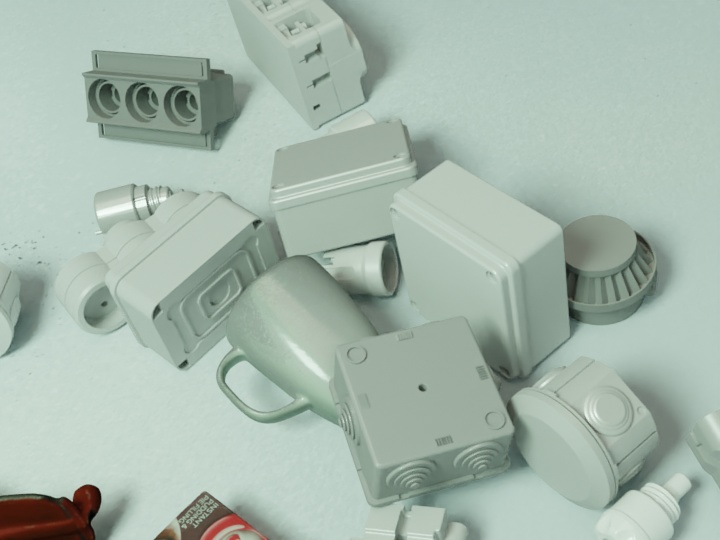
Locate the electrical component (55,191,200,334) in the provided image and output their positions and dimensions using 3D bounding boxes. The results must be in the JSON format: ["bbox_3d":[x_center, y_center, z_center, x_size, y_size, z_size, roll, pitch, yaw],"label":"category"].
[{"bbox_3d":[-0.176,-0.015,0.839,0.138,0.052,0.074,-35,48,-16],"label":"electrical component"}]

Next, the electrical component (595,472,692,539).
[{"bbox_3d":[0.163,0.137,0.606,0.061,0.035,0.035,-37,48,-21],"label":"electrical component"}]

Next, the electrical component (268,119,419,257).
[{"bbox_3d":[-0.009,-0.063,0.809,0.109,0.056,0.108,-14,23,4],"label":"electrical component"}]

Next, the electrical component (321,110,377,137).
[{"bbox_3d":[-0.015,-0.099,0.878,0.078,0.040,0.040,-30,47,-12],"label":"electrical component"}]

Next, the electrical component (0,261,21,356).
[{"bbox_3d":[-0.300,0.029,0.818,0.080,0.080,0.051,-7,41,10],"label":"electrical component"}]

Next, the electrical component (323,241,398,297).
[{"bbox_3d":[0.000,0.000,0.781,0.046,0.040,0.040,-3,47,21],"label":"electrical component"}]

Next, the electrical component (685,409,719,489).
[{"bbox_3d":[0.222,0.103,0.596,0.058,0.078,0.057,-23,65,-6],"label":"electrical component"}]

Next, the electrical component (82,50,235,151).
[{"bbox_3d":[-0.177,-0.154,0.958,0.121,0.078,0.063,9,22,24],"label":"electrical component"}]

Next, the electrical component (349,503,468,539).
[{"bbox_3d":[0.024,0.167,0.612,0.066,0.048,0.055,2,41,18],"label":"electrical component"}]

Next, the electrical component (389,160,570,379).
[{"bbox_3d":[0.080,0.000,0.709,0.056,0.108,0.109,-36,48,-21],"label":"electrical component"}]

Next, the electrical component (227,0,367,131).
[{"bbox_3d":[-0.057,-0.207,0.958,0.062,0.089,0.150,-29,46,-11],"label":"electrical component"}]

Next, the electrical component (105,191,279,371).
[{"bbox_3d":[-0.120,0.006,0.785,0.057,0.078,0.113,31,62,33],"label":"electrical component"}]

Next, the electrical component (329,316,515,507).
[{"bbox_3d":[0.035,0.080,0.633,0.100,0.048,0.099,-13,55,-12],"label":"electrical component"}]

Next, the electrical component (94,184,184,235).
[{"bbox_3d":[-0.182,-0.052,0.884,0.078,0.040,0.040,-14,45,4],"label":"electrical component"}]

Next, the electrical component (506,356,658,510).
[{"bbox_3d":[0.128,0.094,0.626,0.051,0.080,0.080,-34,47,-22],"label":"electrical component"}]
